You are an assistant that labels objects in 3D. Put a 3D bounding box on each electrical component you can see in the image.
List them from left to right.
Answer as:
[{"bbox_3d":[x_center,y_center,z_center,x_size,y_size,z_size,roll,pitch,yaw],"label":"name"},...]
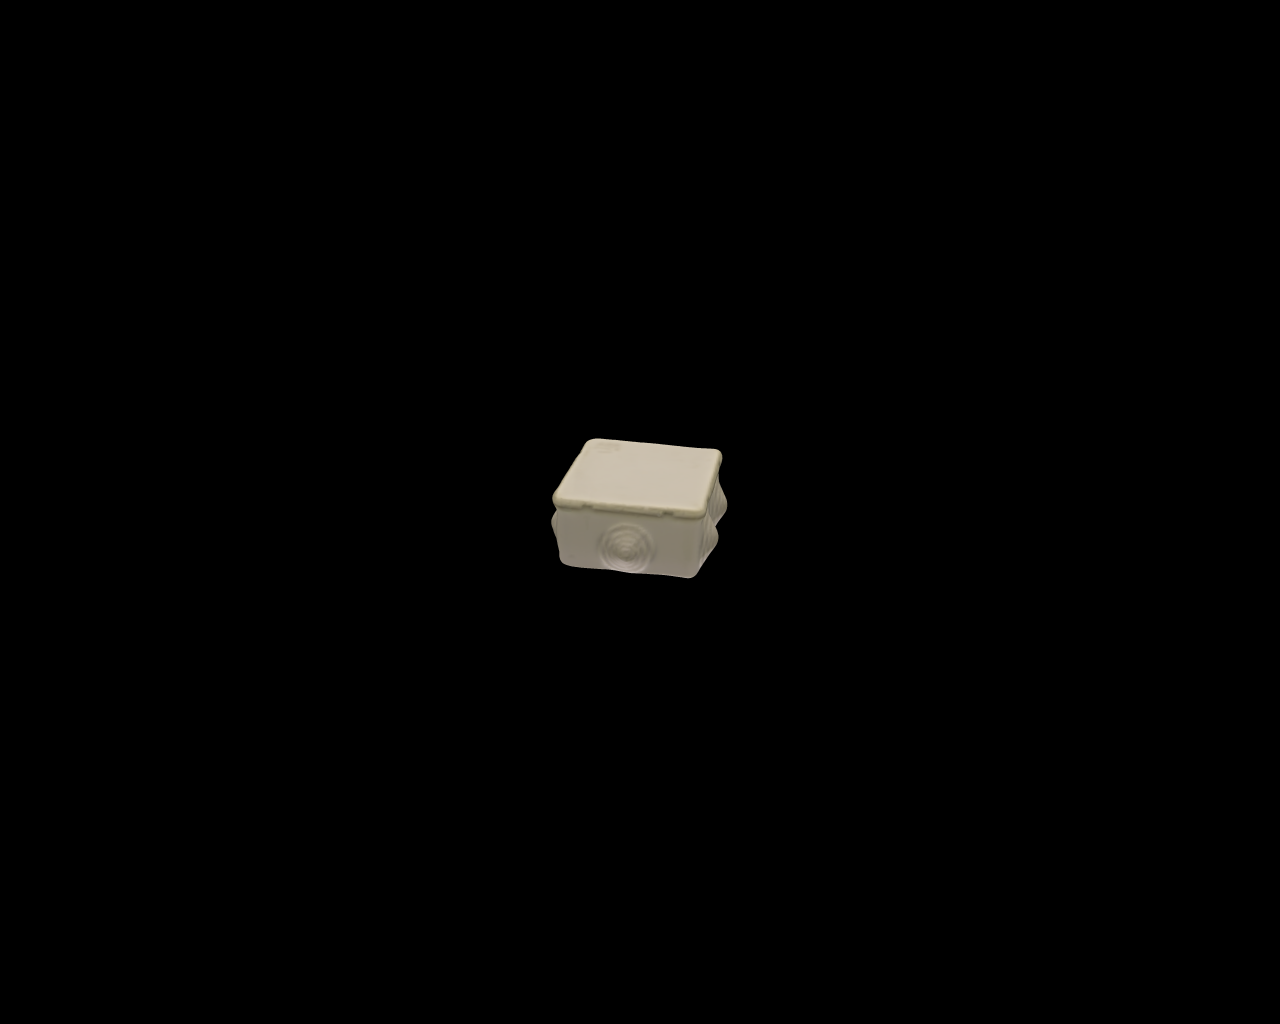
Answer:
[{"bbox_3d":[0.001,-0.003,0.650,0.100,0.048,0.100,5,29,10],"label":"electrical component"}]
